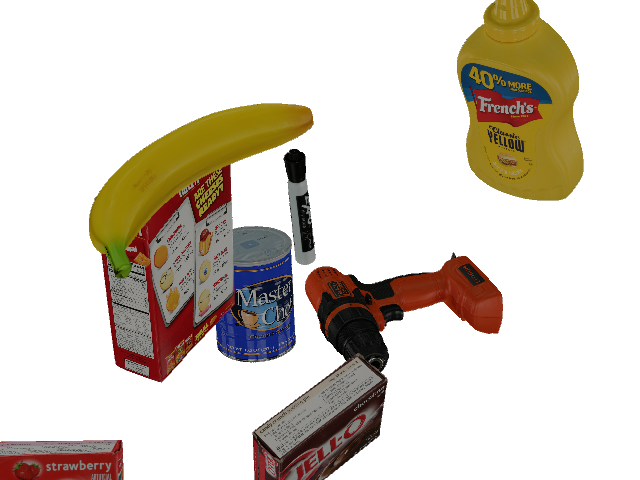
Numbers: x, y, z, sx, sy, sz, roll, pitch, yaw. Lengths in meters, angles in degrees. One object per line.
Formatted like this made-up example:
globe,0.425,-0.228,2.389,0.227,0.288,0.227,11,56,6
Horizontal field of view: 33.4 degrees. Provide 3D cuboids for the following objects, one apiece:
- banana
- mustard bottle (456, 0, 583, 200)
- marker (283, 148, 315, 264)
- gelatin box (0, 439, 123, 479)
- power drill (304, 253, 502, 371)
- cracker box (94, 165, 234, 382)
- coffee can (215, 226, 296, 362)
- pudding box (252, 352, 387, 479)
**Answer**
banana,-0.087,-0.044,0.701,0.070,0.037,0.197,33,53,18
mustard bottle,0.155,-0.118,0.839,0.096,0.058,0.191,23,-32,32
marker,-0.018,-0.030,0.952,0.020,0.121,0.020,-3,39,2
gelatin box,-0.147,0.142,0.550,0.089,0.073,0.030,0,5,-3
power drill,0.091,0.074,1.116,0.187,0.057,0.184,-6,28,-16
cracker box,-0.162,0.016,1.146,0.072,0.214,0.164,14,35,22
coffee can,-0.084,0.066,1.336,0.103,0.140,0.103,-2,25,1
pudding box,-0.001,0.152,0.839,0.113,0.090,0.039,-36,61,-27
